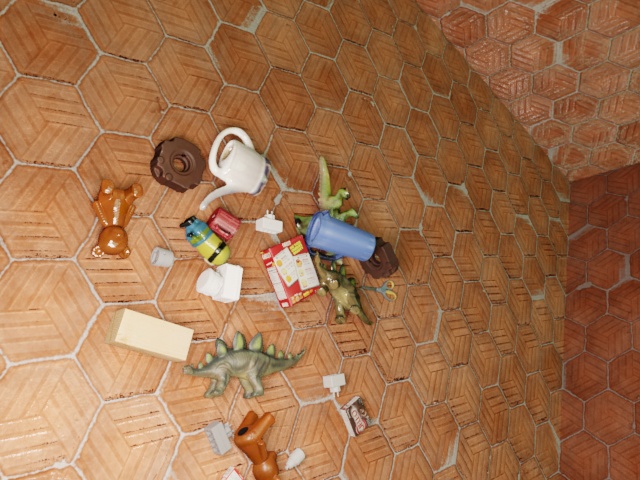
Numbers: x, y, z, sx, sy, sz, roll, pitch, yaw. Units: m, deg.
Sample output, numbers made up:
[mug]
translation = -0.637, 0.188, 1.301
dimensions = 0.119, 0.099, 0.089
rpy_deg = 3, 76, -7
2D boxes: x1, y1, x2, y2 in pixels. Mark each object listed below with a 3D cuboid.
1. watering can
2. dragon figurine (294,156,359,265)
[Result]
[watering can]
translation = -0.283, -0.216, 1.737
dimensions = 0.222, 0.354, 0.103
rpy_deg = 28, -31, -33
[dragon figurine]
translation = 0.006, -0.099, 1.965
dimensions = 0.246, 0.409, 0.121
rpy_deg = -29, 5, -35
